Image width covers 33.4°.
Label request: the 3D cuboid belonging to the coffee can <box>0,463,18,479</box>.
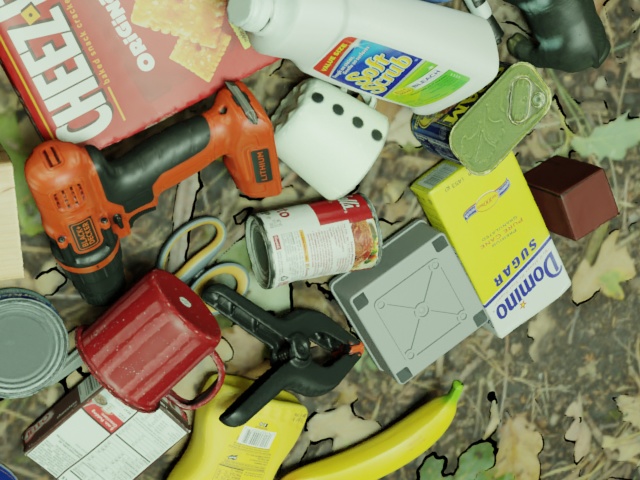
[{"bbox_3d":[-0.277,0.246,0.841,0.102,0.140,0.103,-6,107,-20],"label":"coffee can"}]

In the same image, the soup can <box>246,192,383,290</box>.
[{"bbox_3d":[-0.006,0.001,0.920,0.102,0.069,0.068,-12,109,-18],"label":"soup can"}]

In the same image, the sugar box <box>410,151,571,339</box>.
[{"bbox_3d":[0.163,-0.003,1.000,0.093,0.048,0.176,-35,114,-10],"label":"sugar box"}]

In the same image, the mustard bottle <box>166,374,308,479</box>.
[{"bbox_3d":[-0.089,0.220,0.955,0.096,0.058,0.192,19,97,-31],"label":"mustard bottle"}]

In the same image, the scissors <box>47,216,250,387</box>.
[{"bbox_3d":[-0.139,0.069,0.915,0.096,0.016,0.202,39,89,-27],"label":"scissors"}]

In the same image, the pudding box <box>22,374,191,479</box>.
[{"bbox_3d":[-0.181,0.164,0.908,0.113,0.039,0.090,-40,117,4],"label":"pudding box"}]

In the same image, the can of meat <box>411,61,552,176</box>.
[{"bbox_3d":[0.138,-0.112,0.936,0.102,0.084,0.057,-47,116,-4],"label":"can of meat"}]

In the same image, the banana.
[{"bbox_3d":[0.053,0.197,1.014,0.197,0.037,0.069,-30,130,-5],"label":"banana"}]

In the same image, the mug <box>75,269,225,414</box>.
[{"bbox_3d":[-0.125,0.086,0.851,0.081,0.093,0.117,-42,99,9],"label":"mug"}]

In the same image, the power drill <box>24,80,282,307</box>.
[{"bbox_3d":[-0.123,-0.033,0.832,0.187,0.057,0.184,-27,149,-14],"label":"power drill"}]

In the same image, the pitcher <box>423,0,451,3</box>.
[{"bbox_3d":[0.029,-0.260,0.796,0.242,0.149,0.145,19,60,-47],"label":"pitcher"}]

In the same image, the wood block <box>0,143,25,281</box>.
[{"bbox_3d":[-0.329,-0.012,0.773,0.205,0.090,0.091,-8,108,-21],"label":"wood block"}]

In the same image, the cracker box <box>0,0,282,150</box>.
[{"bbox_3d":[-0.142,-0.176,0.811,0.213,0.072,0.164,-29,114,-12],"label":"cracker box"}]

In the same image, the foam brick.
[{"bbox_3d":[0.231,-0.040,0.999,0.053,0.078,0.051,-30,113,-12],"label":"foam brick"}]

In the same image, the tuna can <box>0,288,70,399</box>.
[{"bbox_3d":[-0.249,0.083,0.864,0.086,0.034,0.086,-6,107,-20],"label":"tuna can"}]

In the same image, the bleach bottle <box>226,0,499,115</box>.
[{"bbox_3d":[0.027,-0.153,0.823,0.250,0.103,0.068,3,71,-45],"label":"bleach bottle"}]

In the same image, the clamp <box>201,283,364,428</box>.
[{"bbox_3d":[-0.030,0.108,0.927,0.171,0.039,0.120,14,70,-37],"label":"clamp"}]

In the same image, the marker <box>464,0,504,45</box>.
[{"bbox_3d":[0.130,-0.223,0.937,0.020,0.020,0.121,-38,115,-8],"label":"marker"}]
